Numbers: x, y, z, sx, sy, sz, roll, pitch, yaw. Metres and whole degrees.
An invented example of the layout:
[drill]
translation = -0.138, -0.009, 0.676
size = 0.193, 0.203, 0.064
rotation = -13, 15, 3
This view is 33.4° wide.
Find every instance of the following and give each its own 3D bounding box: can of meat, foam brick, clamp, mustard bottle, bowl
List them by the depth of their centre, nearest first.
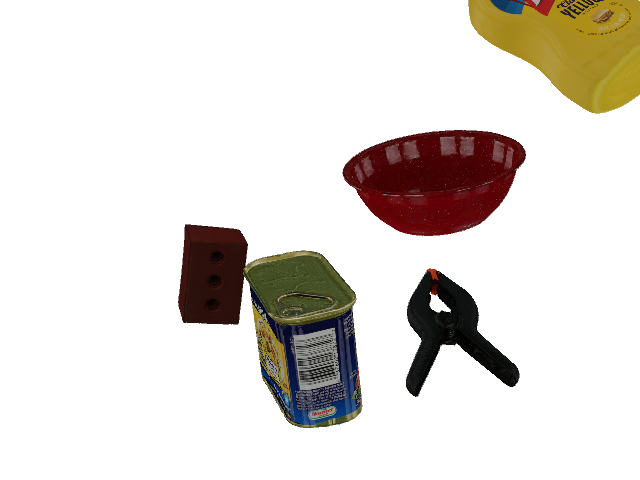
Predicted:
[can of meat]
translation = -0.011, 0.065, 0.708
size = 0.057, 0.084, 0.102
rotation = -12, 23, -14
[mustard bottle]
translation = 0.171, -0.176, 0.814
size = 0.096, 0.058, 0.192
rotation = -34, 56, -19
[bowl]
translation = 0.103, -0.047, 0.950
size = 0.162, 0.055, 0.162
rotation = -8, 23, 3
[foam brick]
translation = -0.098, 0.030, 0.963
size = 0.053, 0.078, 0.051
rotation = 3, 15, -13
[clamp]
translation = 0.150, 0.101, 1.167
size = 0.120, 0.171, 0.039
rotation = 5, -44, -5
